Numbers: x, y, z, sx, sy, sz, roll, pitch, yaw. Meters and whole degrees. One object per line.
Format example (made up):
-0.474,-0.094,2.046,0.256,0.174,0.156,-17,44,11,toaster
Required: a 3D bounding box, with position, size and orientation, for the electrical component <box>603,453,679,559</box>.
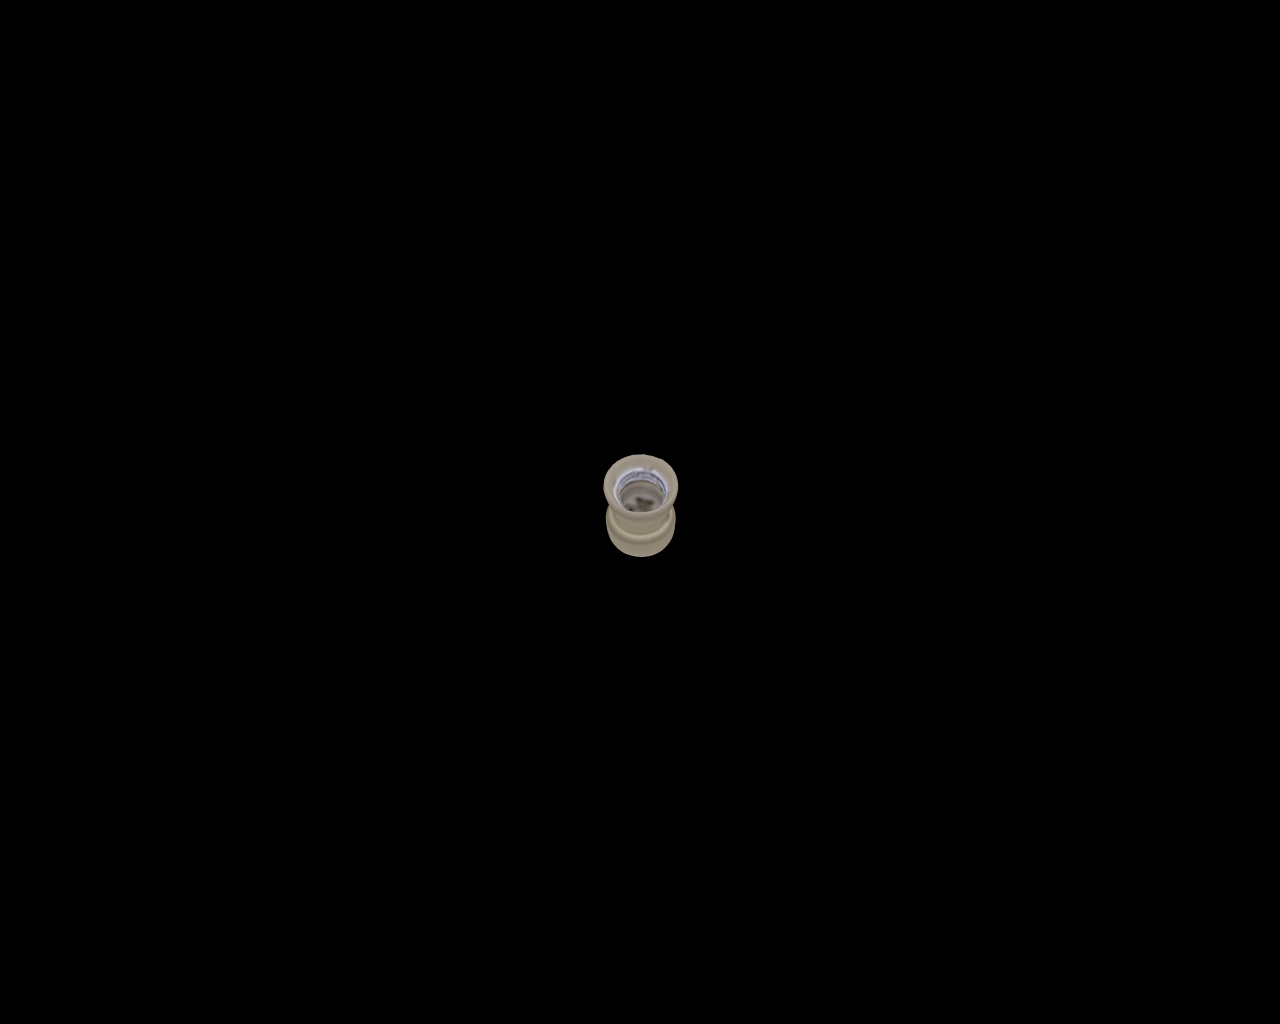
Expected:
0.001,-0.003,0.650,0.045,0.045,0.055,0,-32,0,electrical component
